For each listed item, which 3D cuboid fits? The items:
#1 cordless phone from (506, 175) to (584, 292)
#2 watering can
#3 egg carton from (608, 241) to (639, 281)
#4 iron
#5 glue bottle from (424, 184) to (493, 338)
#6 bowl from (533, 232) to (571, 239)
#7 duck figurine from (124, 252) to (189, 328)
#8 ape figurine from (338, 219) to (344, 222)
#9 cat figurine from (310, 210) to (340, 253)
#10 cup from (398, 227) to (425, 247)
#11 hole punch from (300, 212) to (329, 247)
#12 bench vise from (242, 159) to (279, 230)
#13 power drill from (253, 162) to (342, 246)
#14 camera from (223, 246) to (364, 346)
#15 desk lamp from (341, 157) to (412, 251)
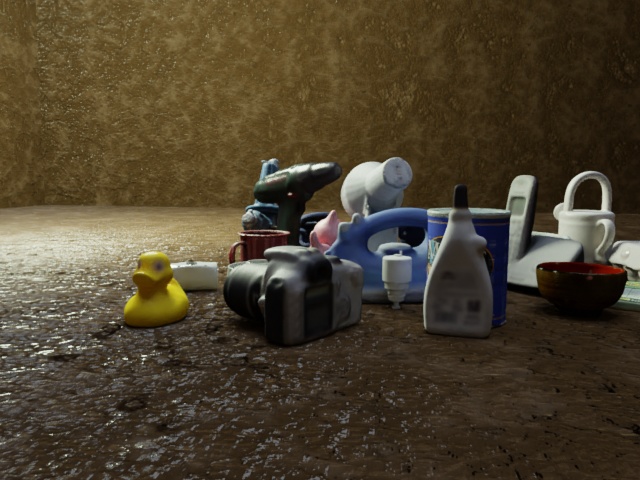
[{"bbox_3d":[0.349,-0.011,0.920,0.094,0.185,0.147,-3,8,-31],"label":"cordless phone"},{"bbox_3d":[0.509,-0.035,1.108,0.101,0.194,0.172,-3,7,-28],"label":"watering can"},{"bbox_3d":[0.578,0.040,1.000,0.107,0.069,0.150,0,6,-1],"label":"egg carton"},{"bbox_3d":[0.106,0.016,0.858,0.259,0.141,0.118,-1,7,-14],"label":"iron"},{"bbox_3d":[0.160,0.023,0.657,0.078,0.173,0.037,3,7,19],"label":"glue bottle"},{"bbox_3d":[0.382,0.027,1.079,0.167,0.075,0.167,1,6,0],"label":"bowl"},{"bbox_3d":[-0.205,0.056,0.720,0.077,0.086,0.105,2,7,9],"label":"duck figurine"},{"bbox_3d":[0.038,0.001,1.198,0.076,0.092,0.077,-2,7,-23],"label":"ape figurine"},{"bbox_3d":[0.010,0.004,1.060,0.067,0.118,0.128,3,7,24],"label":"cat figurine"},{"bbox_3d":[0.192,0.008,1.139,0.091,0.095,0.118,7,9,44],"label":"cup"},{"bbox_3d":[-0.023,-0.028,1.453,0.109,0.091,0.100,-4,8,-33],"label":"hole punch"},{"bbox_3d":[-0.115,-0.079,1.324,0.121,0.220,0.207,0,7,-2],"label":"bench vise"},{"bbox_3d":[-0.046,-0.059,1.204,0.228,0.208,0.076,6,8,39],"label":"power drill"},{"bbox_3d":[-0.038,0.054,0.686,0.136,0.101,0.144,6,8,38],"label":"camera"},{"bbox_3d":[0.116,-0.042,1.048,0.118,0.213,0.203,-1,7,-14],"label":"desk lamp"}]
